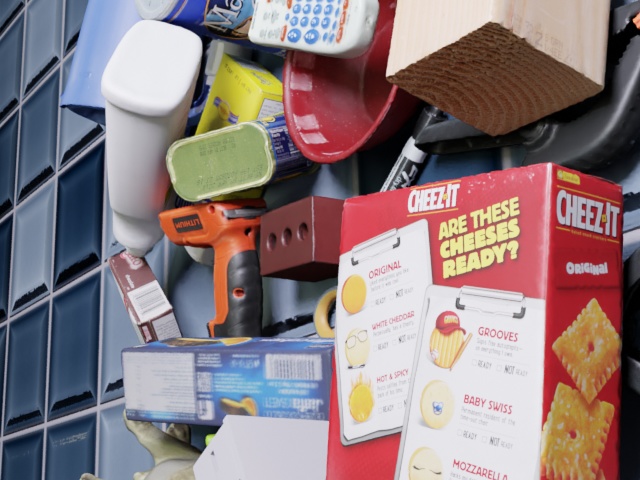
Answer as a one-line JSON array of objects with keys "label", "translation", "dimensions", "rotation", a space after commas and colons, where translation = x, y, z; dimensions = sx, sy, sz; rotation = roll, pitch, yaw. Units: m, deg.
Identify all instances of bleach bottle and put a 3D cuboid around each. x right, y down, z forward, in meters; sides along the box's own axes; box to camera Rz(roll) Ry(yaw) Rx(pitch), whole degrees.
[{"label": "bleach bottle", "translation": [-0.153, -0.066, 0.934], "dimensions": [0.251, 0.068, 0.102], "rotation": [107, 179, -50]}]

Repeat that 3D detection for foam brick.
[{"label": "foam brick", "translation": [-0.005, 0.001, 0.835], "dimensions": [0.078, 0.051, 0.053], "rotation": [-19, 67, 53]}]

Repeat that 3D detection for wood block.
[{"label": "wood block", "translation": [0.113, -0.180, 0.632], "dimensions": [0.091, 0.090, 0.206], "rotation": [-22, 52, 52]}]

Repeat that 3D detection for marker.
[{"label": "marker", "translation": [0.059, -0.046, 0.779], "dimensions": [0.121, 0.020, 0.020], "rotation": [-63, 37, 25]}]

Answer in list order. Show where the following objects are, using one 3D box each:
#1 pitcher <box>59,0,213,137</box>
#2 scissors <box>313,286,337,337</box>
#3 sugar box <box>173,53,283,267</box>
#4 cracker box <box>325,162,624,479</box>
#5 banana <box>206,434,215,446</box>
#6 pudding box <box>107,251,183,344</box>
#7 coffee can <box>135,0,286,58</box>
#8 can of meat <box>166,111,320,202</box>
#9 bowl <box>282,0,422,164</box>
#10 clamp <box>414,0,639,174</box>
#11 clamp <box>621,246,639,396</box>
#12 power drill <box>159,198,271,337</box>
[{"label": "pitcher", "translation": [-0.166, -0.230, 1.085], "dimensions": [0.145, 0.149, 0.243], "rotation": [-179, 100, -72]}, {"label": "scissors", "translation": [0.048, 0.039, 0.777], "dimensions": [0.202, 0.016, 0.096], "rotation": [-55, 42, 33]}, {"label": "sugar box", "translation": [-0.085, -0.072, 0.979], "dimensions": [0.093, 0.048, 0.176], "rotation": [49, 121, 50]}, {"label": "cracker box", "translation": [0.082, 0.077, 0.592], "dimensions": [0.164, 0.072, 0.213], "rotation": [-8, 75, 51]}, {"label": "banana", "translation": [-0.001, 0.199, 0.764], "dimensions": [0.198, 0.069, 0.037], "rotation": [47, 166, 30]}, {"label": "pudding box", "translation": [-0.163, 0.073, 1.032], "dimensions": [0.114, 0.039, 0.090], "rotation": [-126, 17, -49]}, {"label": "coffee can", "translation": [-0.074, -0.221, 0.914], "dimensions": [0.103, 0.140, 0.103], "rotation": [-20, 65, 53]}, {"label": "can of meat", "translation": [-0.062, -0.068, 0.871], "dimensions": [0.102, 0.083, 0.057], "rotation": [-13, 95, 27]}, {"label": "bowl", "translation": [0.036, -0.132, 0.802], "dimensions": [0.162, 0.055, 0.162], "rotation": [-20, 65, 53]}, {"label": "clamp", "translation": [0.134, -0.070, 0.654], "dimensions": [0.210, 0.036, 0.164], "rotation": [-53, 38, 31]}, {"label": "clamp", "translation": [0.160, 0.060, 0.583], "dimensions": [0.172, 0.039, 0.120], "rotation": [-35, 48, 51]}, {"label": "power drill", "translation": [-0.089, 0.063, 0.912], "dimensions": [0.185, 0.057, 0.187], "rotation": [-10, 88, 48]}]
